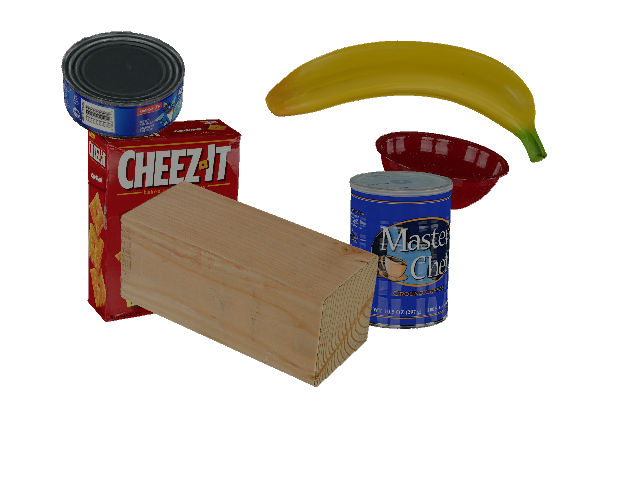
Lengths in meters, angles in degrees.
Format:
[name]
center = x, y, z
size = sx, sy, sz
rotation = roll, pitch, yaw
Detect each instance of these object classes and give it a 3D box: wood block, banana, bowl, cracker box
[wood block]
center = -0.065, 0.033, 0.921
size = 0.206, 0.090, 0.090
rotation = 21, 33, 25
[banana]
center = 0.064, -0.104, 0.728
size = 0.197, 0.069, 0.037
rotation = 9, -21, -4
[bowl]
center = 0.141, -0.079, 1.279
size = 0.162, 0.055, 0.162
rotation = 8, 24, -4
[cracker box]
center = -0.180, -0.024, 1.227
size = 0.163, 0.214, 0.072
rotation = -8, 25, -30

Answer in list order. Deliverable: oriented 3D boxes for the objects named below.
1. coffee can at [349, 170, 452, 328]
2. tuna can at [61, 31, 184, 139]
[coffee can]
center = 0.080, 0.007, 1.079
size = 0.103, 0.140, 0.103
rotation = 0, 14, 0
[tuna can]
center = -0.141, -0.111, 0.763
size = 0.086, 0.086, 0.034
rotation = 5, -45, -5
